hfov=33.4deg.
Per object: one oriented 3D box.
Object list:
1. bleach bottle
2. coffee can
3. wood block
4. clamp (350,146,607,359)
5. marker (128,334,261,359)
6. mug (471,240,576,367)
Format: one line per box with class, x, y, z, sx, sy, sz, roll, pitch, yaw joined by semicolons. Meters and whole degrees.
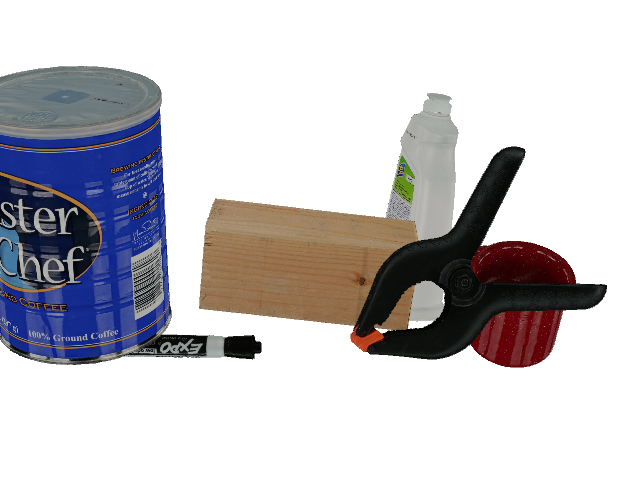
bleach bottle;0.117;-0.041;1.223;0.068;0.251;0.103;0;22;-23
coffee can;-0.138;-0.016;0.602;0.103;0.140;0.103;1;26;-1
wood block;-0.012;0.024;1.066;0.206;0.091;0.090;7;20;-1
clamp;0.103;0.032;0.710;0.171;0.120;0.039;-40;-5;-1
marker;-0.107;0.082;0.836;0.121;0.020;0.020;1;0;4
mug;0.171;0.053;0.972;0.093;0.081;0.117;-17;43;-22
